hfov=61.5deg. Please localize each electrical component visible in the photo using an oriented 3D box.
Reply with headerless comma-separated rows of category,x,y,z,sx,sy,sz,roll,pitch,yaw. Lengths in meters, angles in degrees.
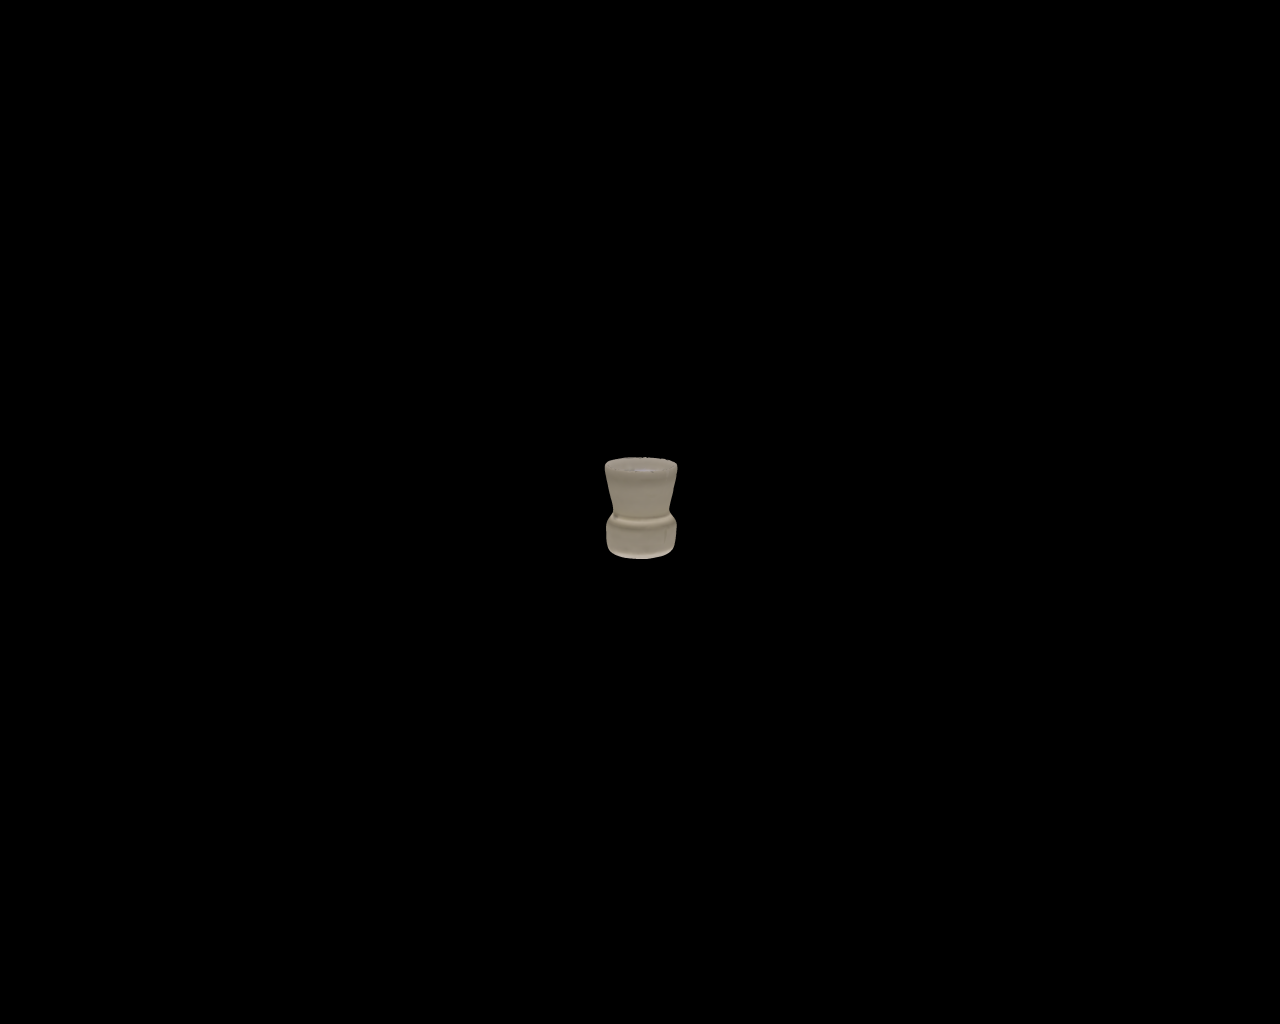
electrical component,0.001,-0.003,0.650,0.045,0.055,0.045,0,14,0
